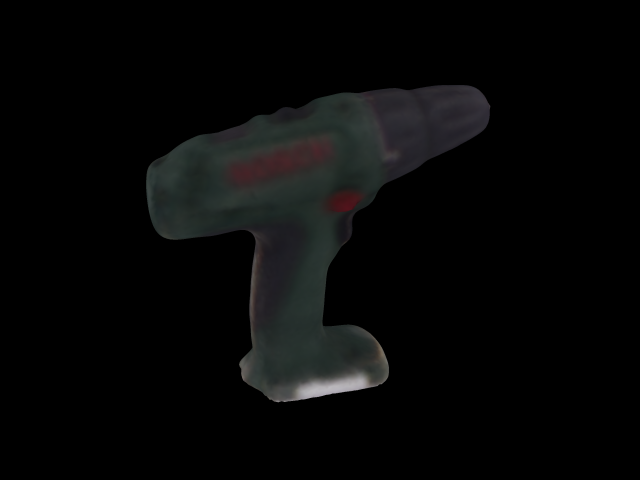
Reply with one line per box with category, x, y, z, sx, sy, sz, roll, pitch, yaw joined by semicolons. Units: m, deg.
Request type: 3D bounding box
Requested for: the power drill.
power drill;0.004;0.001;0.400;0.230;0.208;0.075;-6;24;-14
